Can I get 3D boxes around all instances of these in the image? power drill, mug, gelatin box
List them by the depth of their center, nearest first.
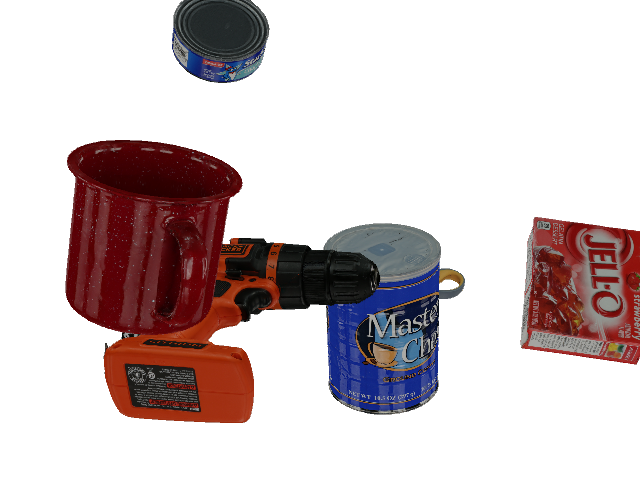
[{"bbox_3d":[-0.088,0.003,0.571,0.093,0.081,0.117,-3,25,-32],"label":"mug"},{"bbox_3d":[0.168,0.030,0.680,0.073,0.089,0.030,8,-35,5],"label":"gelatin box"},{"bbox_3d":[-0.060,0.058,0.774,0.184,0.057,0.187,-1,24,15],"label":"power drill"}]

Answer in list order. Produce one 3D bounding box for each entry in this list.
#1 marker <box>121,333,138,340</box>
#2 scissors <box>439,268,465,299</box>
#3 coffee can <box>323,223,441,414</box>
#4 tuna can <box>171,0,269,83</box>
[{"bbox_3d":[-0.197,0.094,1.111,0.020,0.121,0.020,9,35,-7],"label":"marker"},{"bbox_3d":[0.093,0.052,1.290,0.201,0.016,0.096,-9,40,-40],"label":"scissors"},{"bbox_3d":[0.056,0.069,0.956,0.103,0.140,0.103,-2,26,1],"label":"coffee can"},{"bbox_3d":[-0.091,-0.183,0.961,0.086,0.086,0.034,0,-34,-13],"label":"tuna can"}]
